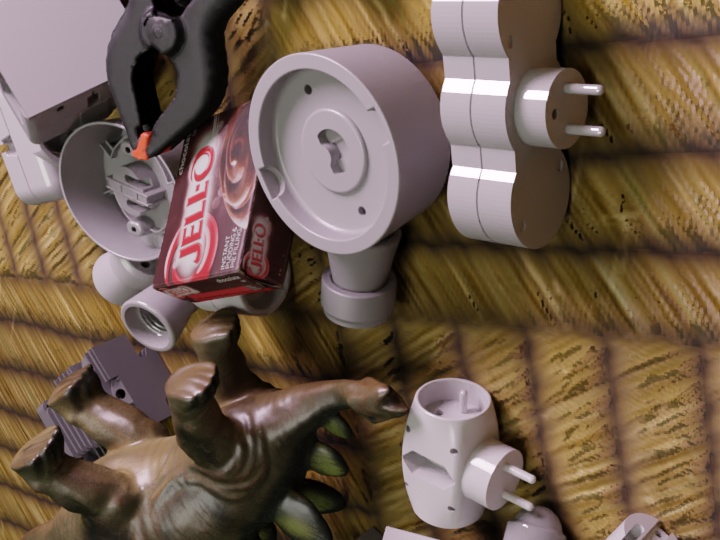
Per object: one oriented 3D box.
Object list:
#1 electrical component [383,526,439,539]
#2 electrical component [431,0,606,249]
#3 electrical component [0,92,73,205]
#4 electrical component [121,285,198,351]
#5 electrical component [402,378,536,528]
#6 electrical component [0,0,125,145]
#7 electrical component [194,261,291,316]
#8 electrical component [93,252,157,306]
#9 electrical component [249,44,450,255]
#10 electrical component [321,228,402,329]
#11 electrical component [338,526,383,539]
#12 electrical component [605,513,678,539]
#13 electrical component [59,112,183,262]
[{"bbox_3d":[0.063,0.196,0.628,0.121,0.079,0.063,0,69,49],"label":"electrical component"},{"bbox_3d":[0.081,-0.076,0.498,0.074,0.052,0.138,12,118,40],"label":"electrical component"},{"bbox_3d":[-0.229,-0.100,0.793,0.059,0.054,0.095,-5,106,46],"label":"electrical component"},{"bbox_3d":[-0.128,0.019,0.744,0.044,0.065,0.044,19,136,20],"label":"electrical component"},{"bbox_3d":[0.066,0.112,0.615,0.079,0.043,0.077,22,124,36],"label":"electrical component"},{"bbox_3d":[-0.212,-0.170,0.705,0.150,0.089,0.061,59,163,5],"label":"electrical component"},{"bbox_3d":[-0.078,0.002,0.696,0.047,0.055,0.055,9,116,38],"label":"electrical component"},{"bbox_3d":[-0.164,-0.004,0.784,0.055,0.045,0.045,-36,84,48],"label":"electrical component"},{"bbox_3d":[-0.001,-0.069,0.577,0.108,0.060,0.108,22,124,36],"label":"electrical component"},{"bbox_3d":[0.000,0.000,0.623,0.045,0.045,0.055,26,127,34],"label":"electrical component"},{"bbox_3d":[0.002,0.211,0.721,0.066,0.055,0.048,38,132,25],"label":"electrical component"},{"bbox_3d":[0.142,0.155,0.566,0.040,0.040,0.046,43,128,20],"label":"electrical component"},{"bbox_3d":[-0.147,-0.057,0.725,0.099,0.064,0.099,22,124,36],"label":"electrical component"}]
